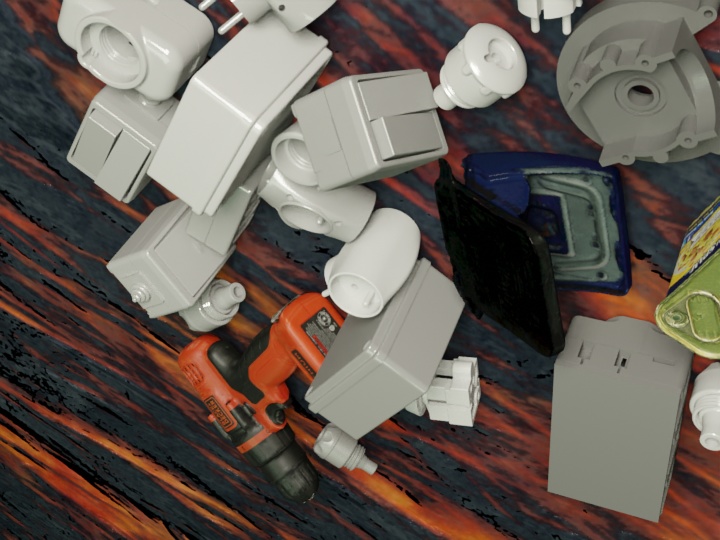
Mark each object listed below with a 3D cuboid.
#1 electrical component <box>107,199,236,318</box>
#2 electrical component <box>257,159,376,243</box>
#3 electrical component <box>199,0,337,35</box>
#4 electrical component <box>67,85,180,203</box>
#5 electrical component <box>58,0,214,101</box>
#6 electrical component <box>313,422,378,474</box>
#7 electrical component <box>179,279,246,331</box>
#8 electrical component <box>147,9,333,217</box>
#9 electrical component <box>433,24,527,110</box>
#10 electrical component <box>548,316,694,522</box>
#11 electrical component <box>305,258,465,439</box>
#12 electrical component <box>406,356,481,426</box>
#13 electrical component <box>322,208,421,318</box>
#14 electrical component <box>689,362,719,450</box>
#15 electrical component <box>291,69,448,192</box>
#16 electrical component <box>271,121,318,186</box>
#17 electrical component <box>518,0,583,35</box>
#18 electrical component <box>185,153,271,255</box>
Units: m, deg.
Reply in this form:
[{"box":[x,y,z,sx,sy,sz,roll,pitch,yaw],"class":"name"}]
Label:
[{"box":[-0.153,-0.008,0.879,0.061,0.096,0.061,-16,121,40],"class":"electrical component"},{"box":[-0.039,-0.052,0.803,0.077,0.044,0.079,28,159,-15],"class":"electrical component"},{"box":[-0.065,-0.182,0.679,0.079,0.043,0.077,-38,110,5],"class":"electrical component"},{"box":[-0.178,-0.105,0.825,0.062,0.061,0.096,37,139,-6],"class":"electrical component"},{"box":[-0.160,-0.167,0.757,0.095,0.059,0.053,33,139,-2],"class":"electrical component"},{"box":[-0.012,0.173,1.017,0.061,0.035,0.035,33,139,-5],"class":"electrical component"},{"box":[-0.126,0.028,0.938,0.062,0.043,0.043,-22,116,41],"class":"electrical component"},{"box":[-0.082,-0.108,0.731,0.056,0.108,0.108,37,139,-3],"class":"electrical component"},{"box":[0.071,-0.121,0.676,0.048,0.048,0.062,42,144,-12],"class":"electrical component"},{"box":[0.195,0.111,0.812,0.089,0.061,0.150,13,135,20],"class":"electrical component"},{"box":[0.021,0.061,0.834,0.056,0.108,0.109,37,138,-10],"class":"electrical component"},{"box":[0.068,0.098,0.890,0.055,0.048,0.066,4,132,17],"class":"electrical component"},{"box":[0.000,0.000,0.810,0.043,0.077,0.079,46,137,-16],"class":"electrical component"},{"box":[0.256,0.100,0.765,0.043,0.062,0.043,17,137,16],"class":"electrical component"},{"box":[0.015,-0.094,0.703,0.061,0.096,0.061,-18,90,41],"class":"electrical component"},{"box":[-0.028,-0.094,0.743,0.044,0.065,0.044,17,137,16],"class":"electrical component"},{"box":[0.106,-0.167,0.606,0.066,0.047,0.076,9,134,23],"class":"electrical component"},{"box":[-0.116,-0.068,0.836,0.076,0.047,0.083,31,139,0],"class":"electrical component"}]
